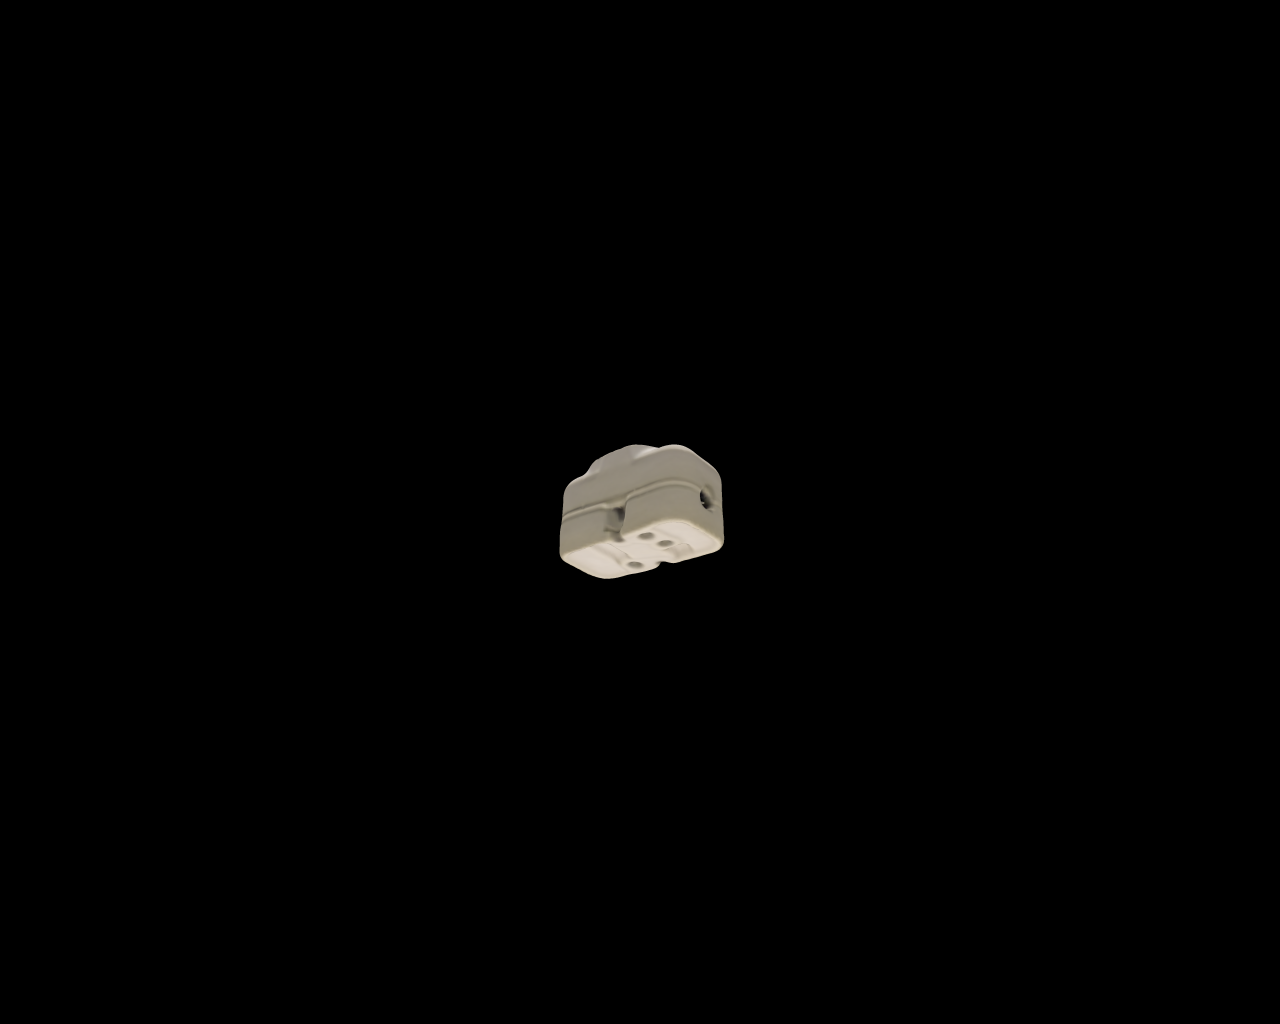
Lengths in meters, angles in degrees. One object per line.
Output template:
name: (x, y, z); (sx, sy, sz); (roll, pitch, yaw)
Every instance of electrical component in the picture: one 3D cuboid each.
electrical component: (0.001, -0.003, 0.650); (0.095, 0.059, 0.053); (-18, -32, 31)
